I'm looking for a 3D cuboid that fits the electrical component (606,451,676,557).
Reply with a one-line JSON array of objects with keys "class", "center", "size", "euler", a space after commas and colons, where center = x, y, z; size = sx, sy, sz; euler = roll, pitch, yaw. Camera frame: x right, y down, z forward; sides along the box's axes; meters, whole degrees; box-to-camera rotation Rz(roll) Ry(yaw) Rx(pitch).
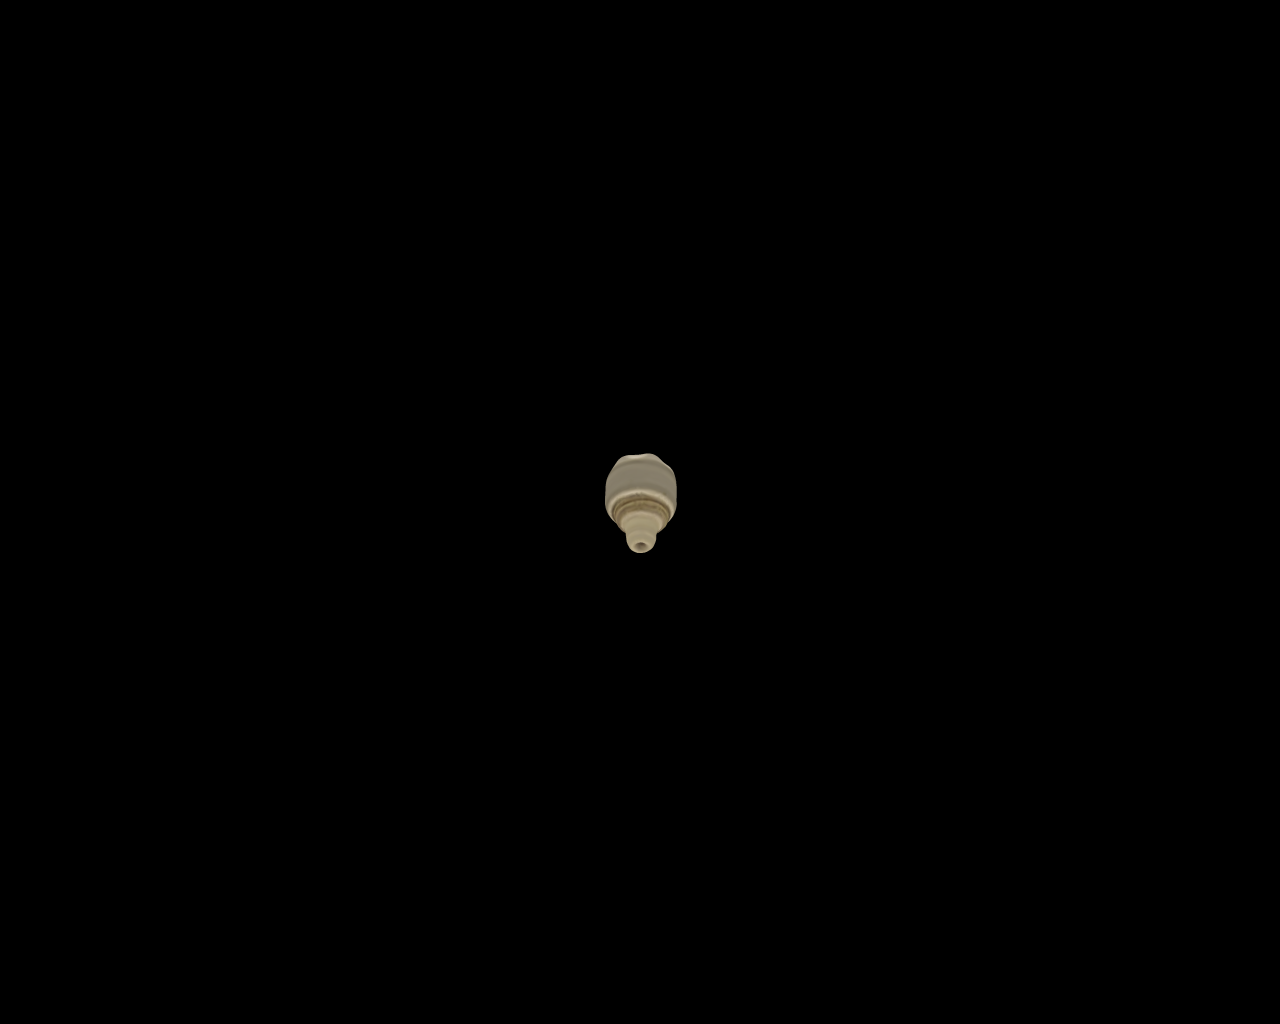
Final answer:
[{"class": "electrical component", "center": [0.001, -0.003, 0.650], "size": [0.043, 0.062, 0.043], "euler": [0, -39, 0]}]
